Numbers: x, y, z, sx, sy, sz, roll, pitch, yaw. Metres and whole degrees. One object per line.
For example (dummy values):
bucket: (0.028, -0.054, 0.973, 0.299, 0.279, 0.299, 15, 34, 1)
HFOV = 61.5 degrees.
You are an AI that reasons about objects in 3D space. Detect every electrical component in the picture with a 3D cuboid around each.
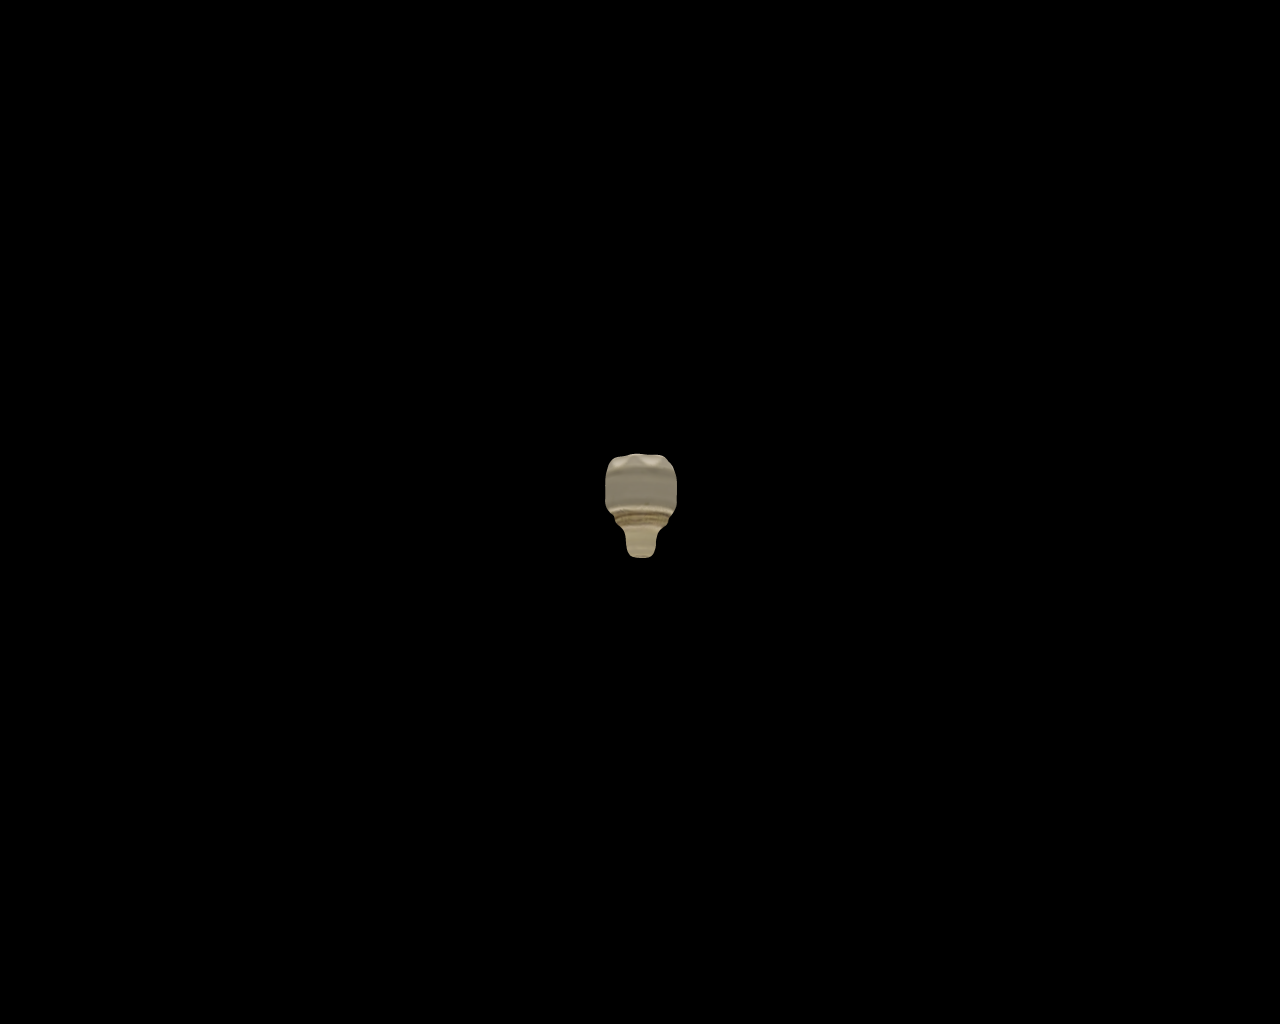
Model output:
electrical component: (0.001, -0.003, 0.650, 0.043, 0.062, 0.043, 0, -10, 0)
